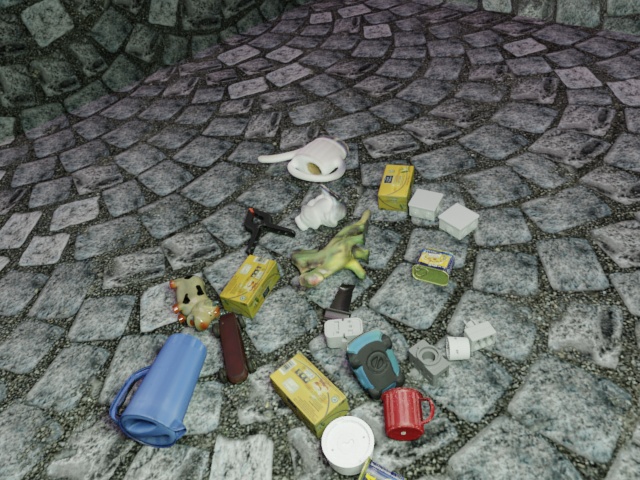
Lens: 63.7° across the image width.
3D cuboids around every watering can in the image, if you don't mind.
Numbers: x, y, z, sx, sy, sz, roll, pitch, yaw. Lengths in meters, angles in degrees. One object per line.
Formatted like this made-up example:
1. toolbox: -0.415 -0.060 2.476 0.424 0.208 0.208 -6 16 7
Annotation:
1. watering can: -0.043 -0.305 1.888 0.350 0.101 0.228 22 50 31

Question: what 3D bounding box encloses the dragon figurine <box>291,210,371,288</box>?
1. dragon figurine: 0.029 0.022 1.525 0.242 0.120 0.418 -7 25 12

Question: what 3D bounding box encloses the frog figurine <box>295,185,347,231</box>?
1. frog figurine: 0.005 -0.083 1.658 0.139 0.121 0.159 41 97 32
